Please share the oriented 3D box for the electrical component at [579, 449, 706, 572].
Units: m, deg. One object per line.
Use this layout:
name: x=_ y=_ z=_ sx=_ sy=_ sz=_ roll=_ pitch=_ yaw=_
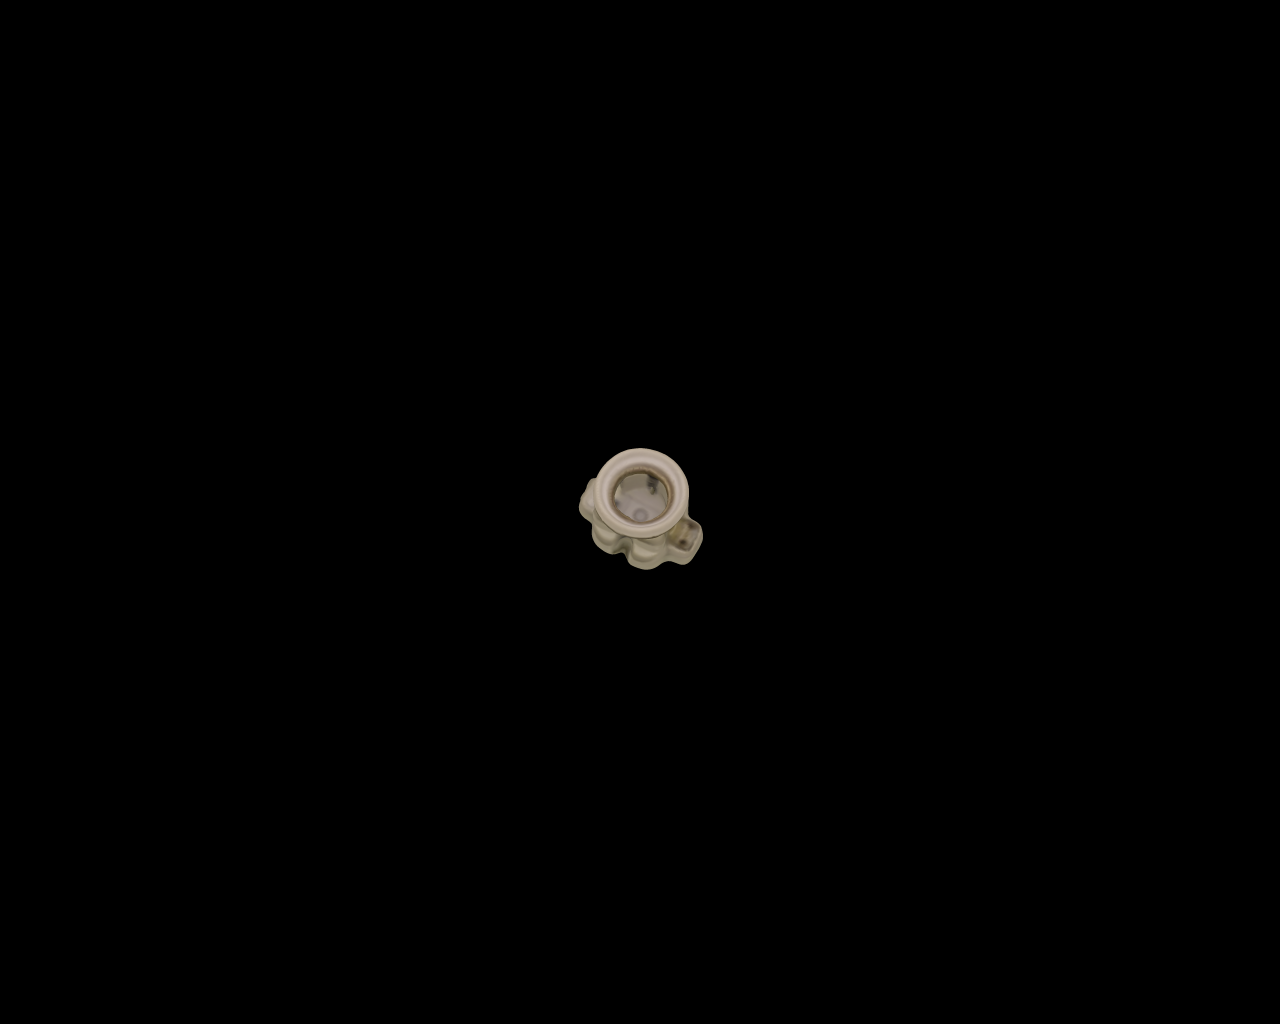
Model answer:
electrical component: x=0.001 y=-0.003 z=0.650 sx=0.078 sy=0.058 sz=0.057 roll=26 pitch=-20 yaw=11
